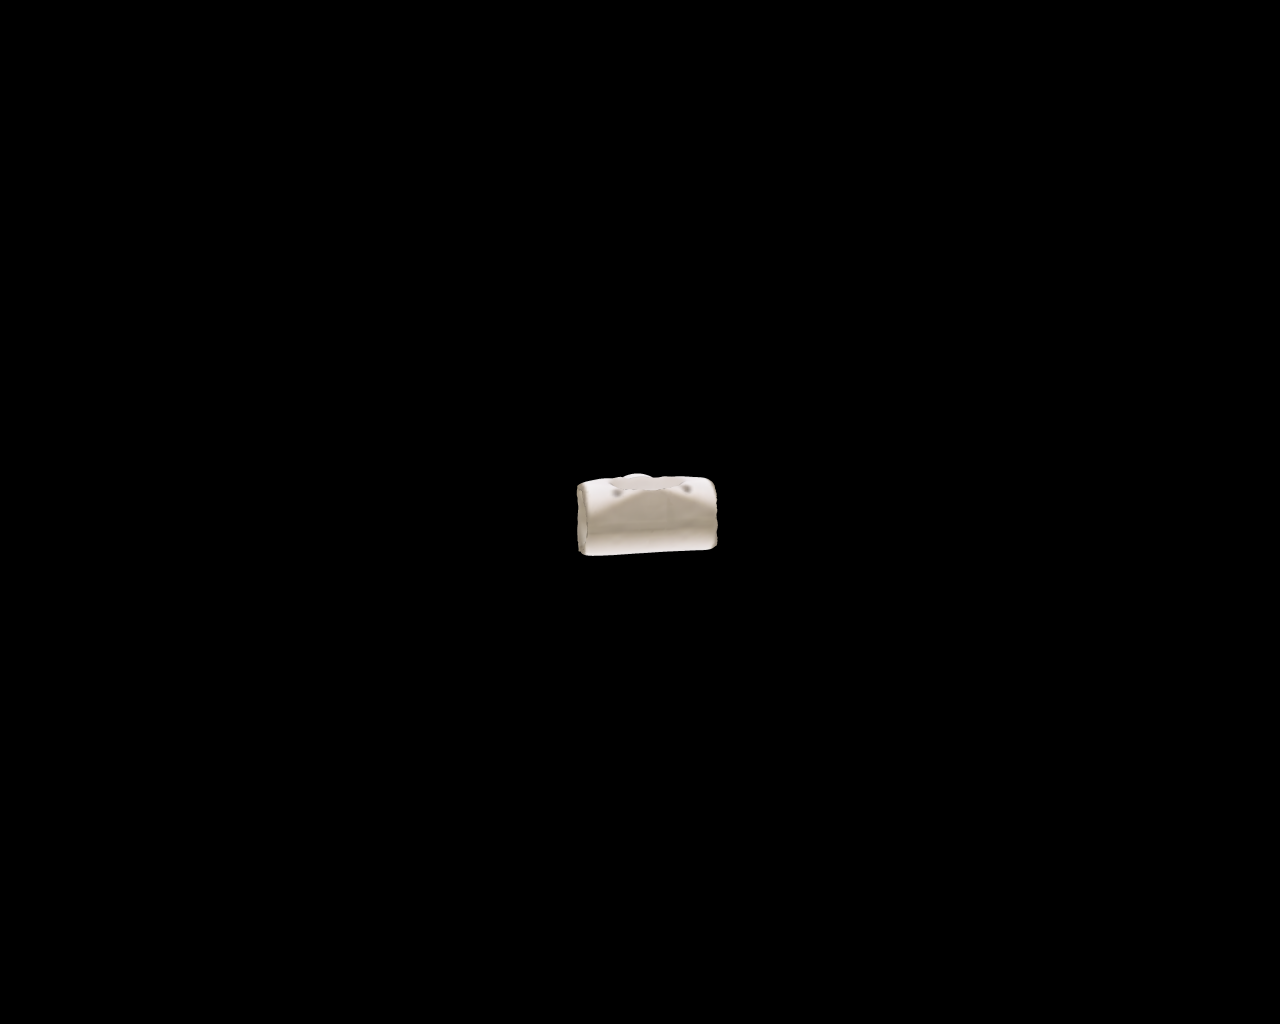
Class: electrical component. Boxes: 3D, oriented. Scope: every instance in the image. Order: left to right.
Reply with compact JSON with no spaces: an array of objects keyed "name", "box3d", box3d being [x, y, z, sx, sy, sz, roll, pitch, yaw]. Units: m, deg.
[{"name":"electrical component","box3d":[0.001,-0.003,0.650,0.077,0.044,0.079,-3,16,-9]}]
